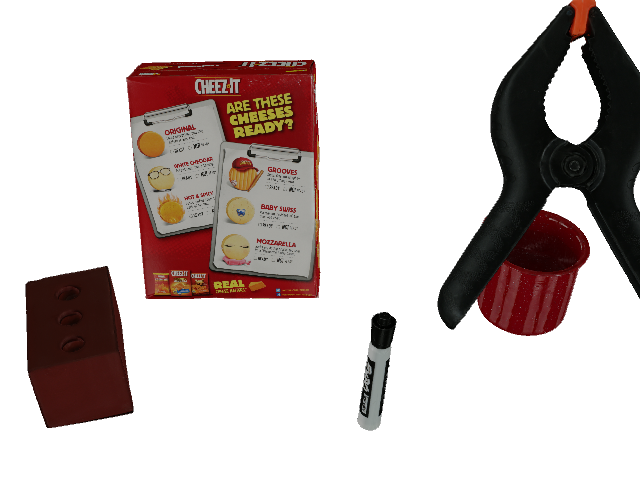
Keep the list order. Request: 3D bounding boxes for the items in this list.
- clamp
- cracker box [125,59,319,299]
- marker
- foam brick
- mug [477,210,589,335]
[{"bbox_3d":[0.113,-0.030,0.527,0.120,0.171,0.039,-6,-1,-2],"label":"clamp"},{"bbox_3d":[-0.083,-0.054,0.978,0.164,0.214,0.072,-1,22,2],"label":"cracker box"},{"bbox_3d":[0.044,0.102,0.832,0.020,0.121,0.020,3,40,-3],"label":"marker"},{"bbox_3d":[-0.144,0.063,0.636,0.053,0.051,0.078,-11,41,-9],"label":"foam brick"},{"bbox_3d":[0.180,0.024,0.963,0.093,0.081,0.117,-18,44,-24],"label":"mug"}]
